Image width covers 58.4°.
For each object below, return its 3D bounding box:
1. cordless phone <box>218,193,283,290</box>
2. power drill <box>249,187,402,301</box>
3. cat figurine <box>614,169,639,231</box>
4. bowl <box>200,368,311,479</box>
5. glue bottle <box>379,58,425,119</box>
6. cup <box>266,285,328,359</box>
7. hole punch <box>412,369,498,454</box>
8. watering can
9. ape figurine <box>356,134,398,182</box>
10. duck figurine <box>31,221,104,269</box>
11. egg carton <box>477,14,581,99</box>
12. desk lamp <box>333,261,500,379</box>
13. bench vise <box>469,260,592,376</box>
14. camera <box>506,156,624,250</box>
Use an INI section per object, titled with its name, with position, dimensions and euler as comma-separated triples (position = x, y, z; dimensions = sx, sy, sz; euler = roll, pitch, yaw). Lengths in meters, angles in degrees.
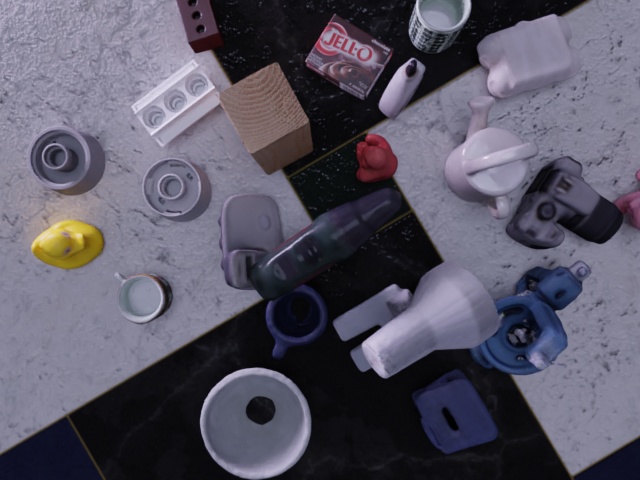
[cordless phone]
position = -0.107, 0.003, 0.836
dimensions = 0.094, 0.185, 0.148
euler = -8, 89, 0
[power drill]
position = 0.008, 0.003, 0.825
dimensions = 0.229, 0.208, 0.075
euler = -34, 89, 0
[cat figurine]
position = 0.513, -0.058, 0.871
dimensions = 0.067, 0.117, 0.128
euler = 36, 89, 1
[bowl]
position = -0.095, 0.275, 0.888
dimensions = 0.167, 0.074, 0.167
euler = 0, 89, 0
[glue bottle]
position = 0.126, -0.234, 0.846
dimensions = 0.037, 0.173, 0.078
euler = 36, 89, 1
[cup]
position = -0.039, 0.123, 0.880
dimensions = 0.091, 0.095, 0.118
euler = 25, 89, 1
[hole punch]
position = 0.205, 0.270, 0.880
dimensions = 0.101, 0.091, 0.109
euler = -29, 89, 0
[watering can]
position = 0.247, -0.119, 0.834
dimensions = 0.101, 0.194, 0.173
euler = -35, 89, 0
[ape figurine]
position = 0.085, -0.125, 0.885
dimensions = 0.076, 0.092, 0.078
euler = 34, 89, 1
[duck figurine]
position = -0.400, 0.007, 0.886
dimensions = 0.104, 0.086, 0.077
euler = -8, 89, 0
[egg carton]
position = 0.327, -0.288, 0.899
dimensions = 0.150, 0.069, 0.107
euler = -19, 89, 0
[desk lamp]
position = 0.130, 0.123, 0.821
dimensions = 0.203, 0.213, 0.118
euler = -31, 89, 0
[bench vise]
position = 0.307, 0.106, 0.818
dimensions = 0.121, 0.219, 0.207
euler = 26, 89, 1
[camera]
position = 0.385, -0.039, 0.879
dimensions = 0.137, 0.101, 0.143
euler = 32, 89, 1
